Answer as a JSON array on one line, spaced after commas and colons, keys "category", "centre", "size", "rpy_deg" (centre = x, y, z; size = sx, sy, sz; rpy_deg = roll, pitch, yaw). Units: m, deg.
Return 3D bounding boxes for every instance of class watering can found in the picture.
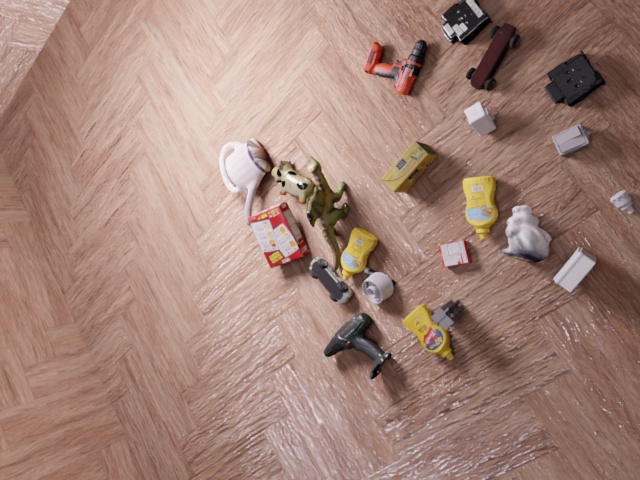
[{"category": "watering can", "centre": [-0.281, -0.250, 2.027], "size": [0.221, 0.104, 0.351], "rpy_deg": [-34, 73, 27]}]

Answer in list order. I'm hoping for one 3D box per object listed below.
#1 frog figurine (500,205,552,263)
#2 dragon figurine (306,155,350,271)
[{"category": "frog figurine", "centre": [0.603, -0.018, 1.489], "size": [0.137, 0.123, 0.159], "rpy_deg": [14, 91, -3]}, {"category": "dragon figurine", "centre": [0.005, -0.090, 1.783], "size": [0.122, 0.243, 0.411], "rpy_deg": [-7, 86, 27]}]
